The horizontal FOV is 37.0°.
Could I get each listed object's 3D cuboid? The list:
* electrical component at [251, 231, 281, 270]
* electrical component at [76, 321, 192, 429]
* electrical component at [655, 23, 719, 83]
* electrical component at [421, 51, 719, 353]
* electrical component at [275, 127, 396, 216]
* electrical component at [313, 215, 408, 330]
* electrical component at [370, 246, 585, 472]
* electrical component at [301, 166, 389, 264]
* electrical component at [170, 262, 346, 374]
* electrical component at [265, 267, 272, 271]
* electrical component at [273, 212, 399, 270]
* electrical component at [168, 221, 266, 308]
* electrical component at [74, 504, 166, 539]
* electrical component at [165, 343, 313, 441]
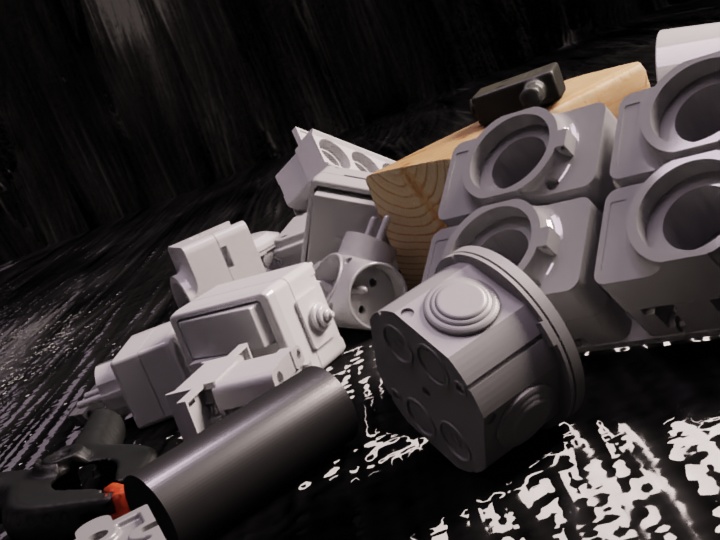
[{"bbox_3d":[-0.101,0.001,0.949,0.080,0.051,0.080,-21,11,4],"label":"electrical component"},{"bbox_3d":[-0.145,0.072,0.694,0.077,0.047,0.065,-21,11,4],"label":"electrical component"},{"bbox_3d":[0.240,-0.113,0.714,0.060,0.108,0.108,-9,15,27],"label":"electrical component"},{"bbox_3d":[0.120,-0.026,0.491,0.186,0.060,0.105,-12,51,40],"label":"electrical component"},{"bbox_3d":[-0.012,-0.076,0.982,0.121,0.078,0.063,16,-50,-44],"label":"electrical component"},{"bbox_3d":[0.000,0.000,0.710,0.077,0.044,0.079,0,66,63],"label":"electrical component"},{"bbox_3d":[0.045,0.035,0.425,0.051,0.080,0.080,-32,14,-22],"label":"electrical component"},{"bbox_3d":[-0.007,-0.021,0.781,0.062,0.096,0.061,11,17,8],"label":"electrical component"},{"bbox_3d":[-0.059,0.039,0.651,0.096,0.061,0.061,-14,13,34],"label":"electrical component"},{"bbox_3d":[-0.086,0.017,0.856,0.045,0.045,0.055,-24,12,-13],"label":"electrical component"},{"bbox_3d":[-0.005,-0.025,0.874,0.109,0.056,0.108,-20,11,10],"label":"electrical component"},{"bbox_3d":[-0.095,0.018,0.747,0.056,0.089,0.050,-25,11,-20],"label":"electrical component"},{"bbox_3d":[-0.069,0.110,0.332,0.048,0.055,0.066,-25,11,-16],"label":"electrical component"},{"bbox_3d":[-0.058,0.069,0.559,0.064,0.042,0.081,-14,13,20],"label":"electrical component"}]
